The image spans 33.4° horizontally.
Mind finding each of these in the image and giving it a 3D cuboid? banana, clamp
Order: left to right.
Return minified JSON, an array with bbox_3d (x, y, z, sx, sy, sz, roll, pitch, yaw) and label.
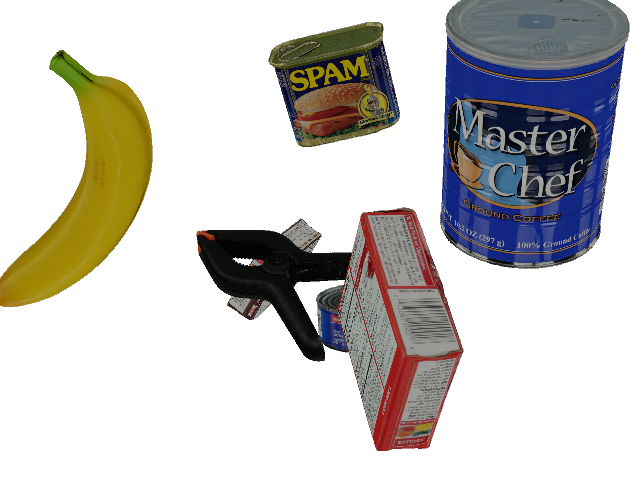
[{"bbox_3d":[-0.141,-0.026,0.627,0.069,0.198,0.037,19,38,-10],"label":"banana"},{"bbox_3d":[-0.040,0.039,1.041,0.210,0.036,0.164,16,39,21],"label":"clamp"}]

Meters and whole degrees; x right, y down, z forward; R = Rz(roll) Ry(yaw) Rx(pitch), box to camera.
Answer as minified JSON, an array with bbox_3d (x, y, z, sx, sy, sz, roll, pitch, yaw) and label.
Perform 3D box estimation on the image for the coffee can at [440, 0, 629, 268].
[{"bbox_3d":[0.125,-0.069,0.645,0.103,0.140,0.103,-2,35,1],"label":"coffee can"}]

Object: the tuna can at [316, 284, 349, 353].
[{"bbox_3d":[0.040,0.059,0.817,0.086,0.034,0.086,-2,13,0],"label":"tuna can"}]

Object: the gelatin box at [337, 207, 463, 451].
[{"bbox_3d":[0.035,0.041,0.498,0.030,0.089,0.073,-2,-44,-13],"label":"gelatin box"}]

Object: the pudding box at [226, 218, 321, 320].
[{"bbox_3d":[-0.053,0.034,1.256,0.039,0.090,0.113,35,32,8],"label":"pudding box"}]

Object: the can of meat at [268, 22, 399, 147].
[{"bbox_3d":[0.015,-0.136,0.943,0.102,0.084,0.057,-11,29,10],"label":"can of meat"}]
